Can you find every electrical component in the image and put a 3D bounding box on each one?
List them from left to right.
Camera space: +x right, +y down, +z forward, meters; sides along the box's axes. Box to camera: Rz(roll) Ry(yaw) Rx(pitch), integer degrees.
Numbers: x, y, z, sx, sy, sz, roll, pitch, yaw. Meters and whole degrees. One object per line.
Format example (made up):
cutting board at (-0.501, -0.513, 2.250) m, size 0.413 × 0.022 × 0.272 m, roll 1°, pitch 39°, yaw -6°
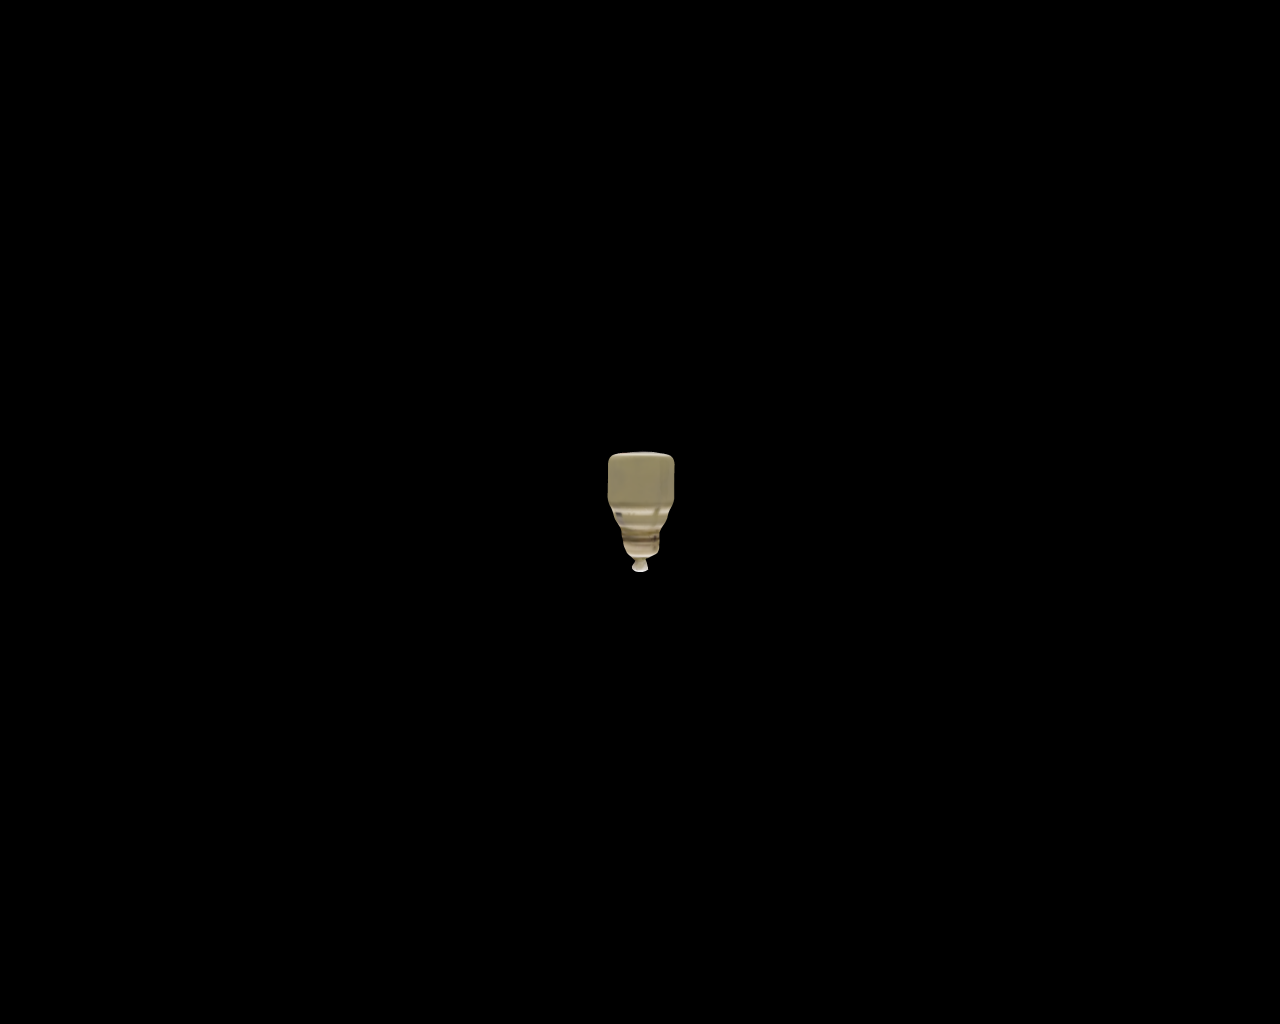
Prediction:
electrical component at (0.001, -0.003, 0.650) m, size 0.040 × 0.078 × 0.040 m, roll 0°, pitch 3°, yaw 0°
